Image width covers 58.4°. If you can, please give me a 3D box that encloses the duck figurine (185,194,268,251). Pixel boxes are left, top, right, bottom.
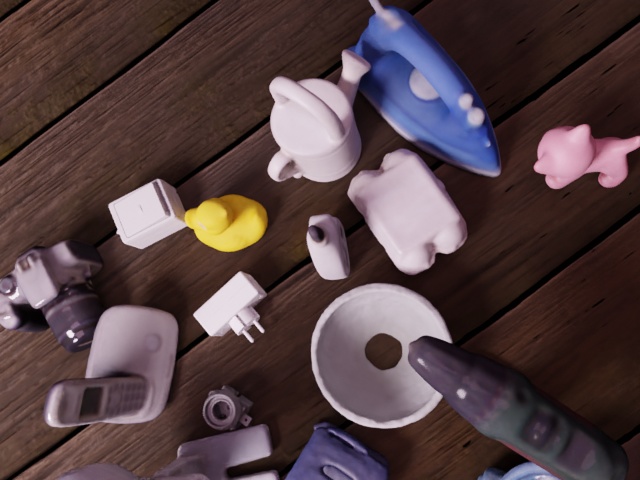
[{"bbox_3d":[-0.125,-0.028,0.747,0.104,0.086,0.077,-4,80,8],"label":"duck figurine"}]

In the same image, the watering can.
[{"bbox_3d":[-0.005,-0.150,0.693,0.100,0.194,0.173,16,83,11],"label":"watering can"}]

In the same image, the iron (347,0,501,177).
[{"bbox_3d":[0.140,-0.190,0.705,0.118,0.141,0.258,-42,77,0],"label":"iron"}]

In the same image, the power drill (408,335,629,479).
[{"bbox_3d":[0.192,0.173,0.603,0.229,0.208,0.076,31,87,12],"label":"power drill"}]

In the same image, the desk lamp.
[{"bbox_3d":[-0.168,0.286,0.637,0.203,0.214,0.118,-17,79,6],"label":"desk lamp"}]

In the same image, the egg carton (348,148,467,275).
[{"bbox_3d":[0.111,-0.038,0.721,0.107,0.069,0.150,-35,78,2],"label":"egg carton"}]

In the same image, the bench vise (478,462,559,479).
[{"bbox_3d":[0.270,0.287,0.567,0.207,0.220,0.121,-4,80,8],"label":"bench vise"}]

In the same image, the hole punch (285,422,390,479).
[{"bbox_3d":[0.018,0.280,0.673,0.108,0.091,0.101,28,86,12],"label":"hole punch"}]

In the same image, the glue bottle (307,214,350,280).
[{"bbox_3d":[0.006,0.002,0.678,0.037,0.173,0.078,-8,80,8],"label":"glue bottle"}]

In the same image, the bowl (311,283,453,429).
[{"bbox_3d":[0.076,0.138,0.695,0.167,0.075,0.167,-1,81,8],"label":"bowl"}]

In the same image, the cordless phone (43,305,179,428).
[{"bbox_3d":[-0.249,0.150,0.686,0.094,0.185,0.148,4,81,10],"label":"cordless phone"}]

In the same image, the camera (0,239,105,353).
[{"bbox_3d":[-0.352,0.086,0.755,0.143,0.101,0.136,-34,77,2],"label":"camera"}]

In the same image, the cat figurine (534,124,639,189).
[{"bbox_3d":[0.311,-0.104,0.677,0.127,0.118,0.067,-5,80,8],"label":"cat figurine"}]
